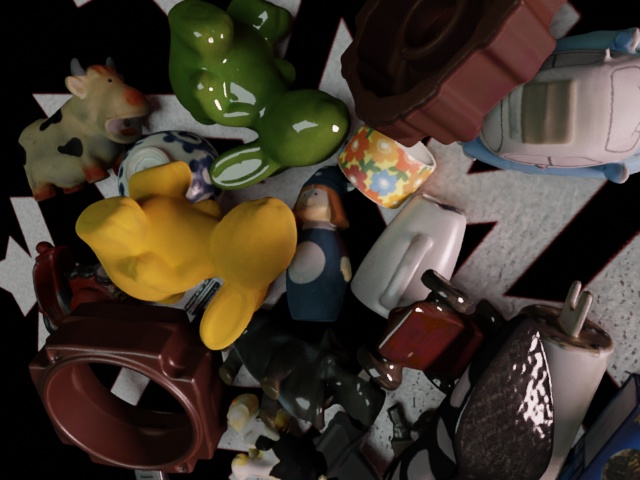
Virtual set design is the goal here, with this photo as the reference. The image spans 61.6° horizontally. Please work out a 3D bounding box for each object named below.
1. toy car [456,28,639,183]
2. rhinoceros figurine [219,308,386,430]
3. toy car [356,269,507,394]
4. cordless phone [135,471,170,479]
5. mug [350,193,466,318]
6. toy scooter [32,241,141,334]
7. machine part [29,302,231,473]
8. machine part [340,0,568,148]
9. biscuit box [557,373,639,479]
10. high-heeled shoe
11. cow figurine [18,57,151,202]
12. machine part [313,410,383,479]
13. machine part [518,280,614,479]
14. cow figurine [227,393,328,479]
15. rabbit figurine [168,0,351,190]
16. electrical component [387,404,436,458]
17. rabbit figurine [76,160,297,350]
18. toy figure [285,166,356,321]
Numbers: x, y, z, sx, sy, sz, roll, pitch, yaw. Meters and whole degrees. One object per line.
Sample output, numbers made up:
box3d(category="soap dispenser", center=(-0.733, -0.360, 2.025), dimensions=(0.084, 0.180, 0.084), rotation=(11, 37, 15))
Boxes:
box3d(category="toy car", center=(0.176, -0.098, 0.393), dimensions=(0.162, 0.103, 0.109), rotation=(5, 105, 23))
box3d(category="rhinoceros figurine", center=(-0.023, 0.134, 0.557), dimensions=(0.191, 0.112, 0.073), rotation=(25, 131, 31))
box3d(category="toy car", center=(0.095, 0.077, 0.433), dimensions=(0.089, 0.202, 0.053), rotation=(-49, 55, 10))
box3d(category="cordless phone", center=(-0.171, 0.361, 0.704), dimensions=(0.147, 0.089, 0.184), rotation=(-15, 93, 29))
box3d(category="mug", center=(0.080, 0.014, 0.473), dimensions=(0.081, 0.109, 0.107), rotation=(29, 103, 17))
box3d(category="toy scooter", center=(-0.311, 0.064, 0.694), dimensions=(0.184, 0.075, 0.135), rotation=(-2, 108, 31))
box3d(category="machine part", center=(-0.215, 0.176, 0.628), dimensions=(0.202, 0.087, 0.200), rotation=(3, 122, 10))
box3d(category="machine part", center=(0.091, -0.155, 0.397), dimensions=(0.179, 0.056, 0.179), rotation=(-30, 49, 41))
box3d(category="biscuit box", center=(0.246, 0.217, 0.466), dimensions=(0.063, 0.059, 0.202), rotation=(30, 115, 17))
box3d(category="high-heeled shoe", center=(0.115, 0.166, 0.465), dimensions=(0.086, 0.145, 0.248), rotation=(16, 97, -12))
box3d(category="cow figurine", center=(-0.273, -0.128, 0.623), dimensions=(0.195, 0.085, 0.127), rotation=(-14, 103, 30))
box3d(category="machine part", center=(0.048, 0.255, 0.575), dimensions=(0.139, 0.039, 0.084), rotation=(50, 128, 23))
box3d(category="machine part", center=(0.186, 0.147, 0.468), dimensions=(0.079, 0.079, 0.243), rotation=(19, 112, 21))
box3d(category="cow figurine", center=(-0.045, 0.253, 0.617), dimensions=(0.098, 0.068, 0.167), rotation=(-13, 101, 23))
box3d(category="rabbit figurine", center=(-0.057, -0.119, 0.492), dimensions=(0.170, 0.121, 0.159), rotation=(39, 124, 16))
box3d(category="electrical component", center=(0.111, 0.219, 0.543), dimensions=(0.078, 0.045, 0.102), rotation=(-8, 100, 27))
box3d(category="rabbit figurine", center=(-0.099, 0.014, 0.474), dimensions=(0.173, 0.122, 0.162), rotation=(-6, 110, 20))
box3d(category="toy figure", center=(0.001, -0.001, 0.504), dimensions=(0.064, 0.057, 0.154), rotation=(3, 76, -1))
